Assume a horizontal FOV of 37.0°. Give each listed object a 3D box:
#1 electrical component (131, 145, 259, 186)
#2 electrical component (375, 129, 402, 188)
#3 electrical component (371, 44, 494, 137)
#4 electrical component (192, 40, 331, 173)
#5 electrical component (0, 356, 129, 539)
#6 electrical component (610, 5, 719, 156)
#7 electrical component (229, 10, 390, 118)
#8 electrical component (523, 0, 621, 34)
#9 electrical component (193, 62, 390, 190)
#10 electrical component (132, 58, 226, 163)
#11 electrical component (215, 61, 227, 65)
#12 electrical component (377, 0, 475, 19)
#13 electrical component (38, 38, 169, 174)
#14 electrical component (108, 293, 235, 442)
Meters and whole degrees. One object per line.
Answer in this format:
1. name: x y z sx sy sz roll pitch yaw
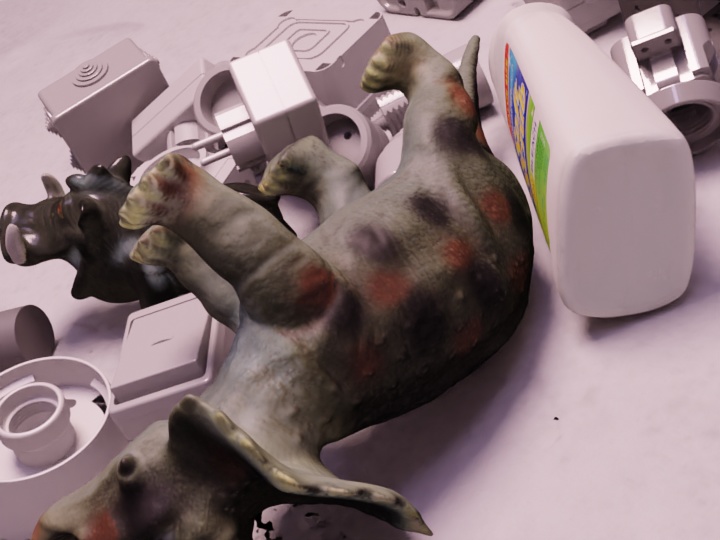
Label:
1. electrical component: -0.116 -0.047 0.731 0.089 0.055 0.050 -2 43 32
2. electrical component: 0.030 -0.063 0.669 0.040 0.040 0.078 -16 37 16
3. electrical component: 0.044 -0.114 0.721 0.081 0.043 0.043 -26 36 3
4. electrical component: -0.062 -0.082 0.635 0.076 0.083 0.047 -23 66 -3
5. electrical component: -0.177 0.098 0.603 0.099 0.064 0.099 -6 41 6
6. electrical component: 0.175 -0.100 0.597 0.058 0.078 0.057 -19 56 22
7. electrical component: -0.031 -0.148 0.799 0.113 0.057 0.078 14 52 43
8. electrical component: 0.153 -0.204 0.747 0.062 0.061 0.096 -29 35 -2
9. electrical component: -0.039 -0.091 0.728 0.138 0.074 0.052 25 92 24
10. electrical component: -0.122 -0.095 0.782 0.083 0.047 0.075 -35 47 29
11. electrical component: -0.124 -0.149 0.881 0.061 0.035 0.035 -11 39 26
12. electrical component: 0.058 -0.242 0.863 0.059 0.053 0.095 -44 39 -22
13. electrical component: -0.188 -0.118 0.831 0.100 0.099 0.048 -34 49 -10
14. electrical component: -0.094 0.052 0.589 0.062 0.061 0.096 -19 37 12
